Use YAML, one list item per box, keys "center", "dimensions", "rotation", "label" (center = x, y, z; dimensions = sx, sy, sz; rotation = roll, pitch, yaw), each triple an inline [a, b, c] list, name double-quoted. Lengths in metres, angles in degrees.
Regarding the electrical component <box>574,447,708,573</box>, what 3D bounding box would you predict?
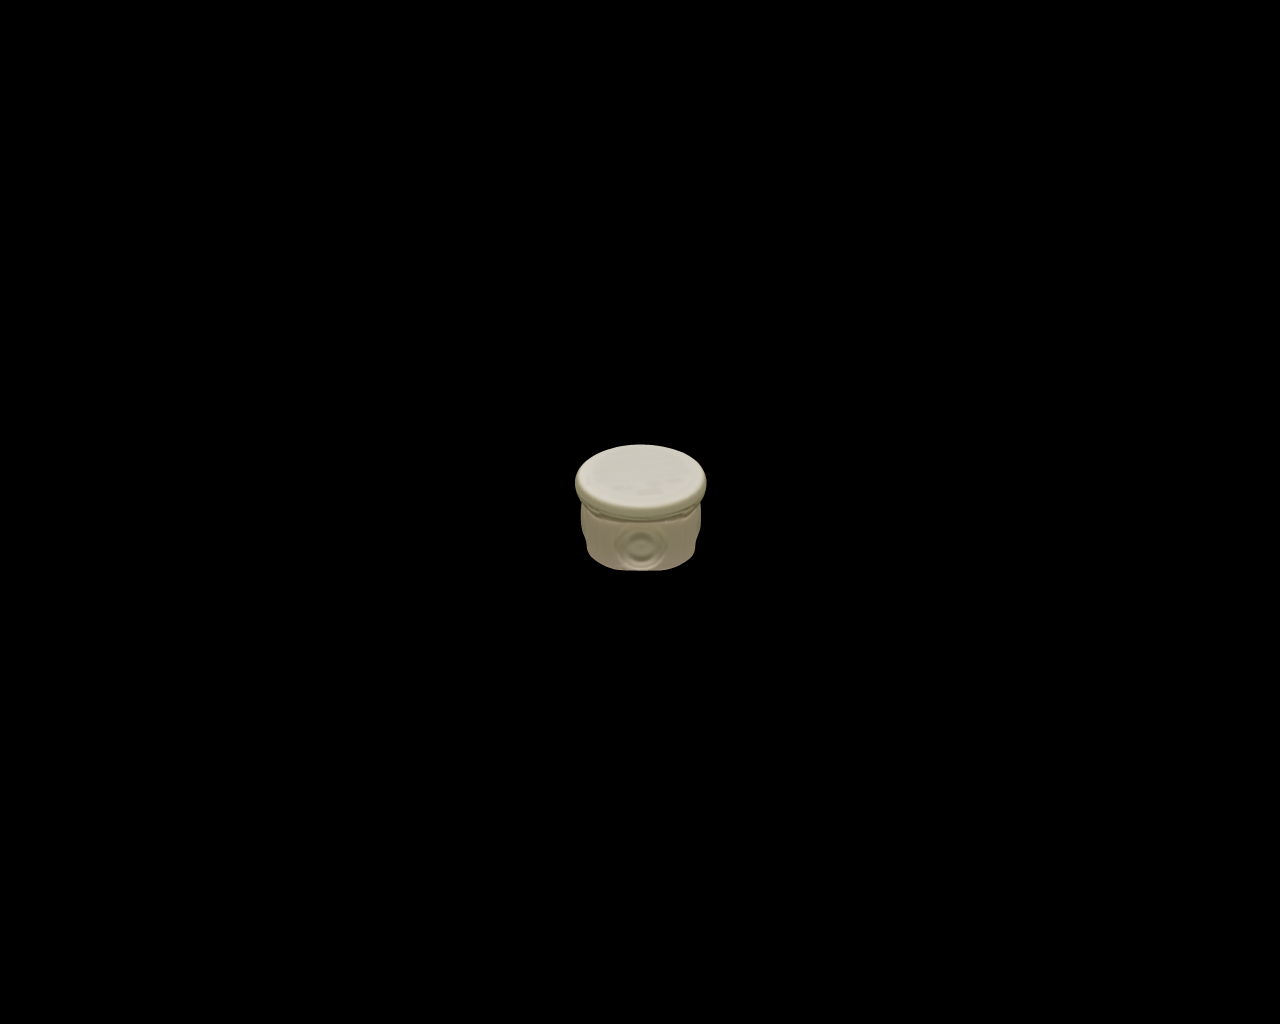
- center: [0.001, -0.003, 0.650]
  dimensions: [0.080, 0.050, 0.080]
  rotation: [0, 32, 0]
  label: "electrical component"
